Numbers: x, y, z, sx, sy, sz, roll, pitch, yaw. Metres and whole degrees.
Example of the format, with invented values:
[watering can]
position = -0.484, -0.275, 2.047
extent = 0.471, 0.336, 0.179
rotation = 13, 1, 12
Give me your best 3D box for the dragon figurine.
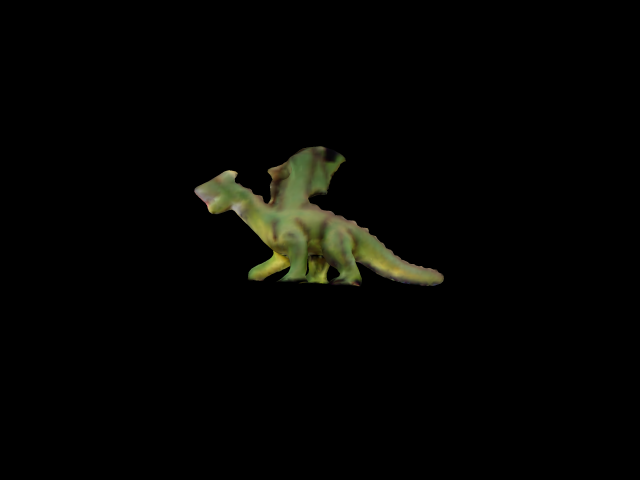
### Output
[dragon figurine]
position = 0.003, -0.043, 0.850
extent = 0.410, 0.245, 0.121
rotation = 2, -11, -11
